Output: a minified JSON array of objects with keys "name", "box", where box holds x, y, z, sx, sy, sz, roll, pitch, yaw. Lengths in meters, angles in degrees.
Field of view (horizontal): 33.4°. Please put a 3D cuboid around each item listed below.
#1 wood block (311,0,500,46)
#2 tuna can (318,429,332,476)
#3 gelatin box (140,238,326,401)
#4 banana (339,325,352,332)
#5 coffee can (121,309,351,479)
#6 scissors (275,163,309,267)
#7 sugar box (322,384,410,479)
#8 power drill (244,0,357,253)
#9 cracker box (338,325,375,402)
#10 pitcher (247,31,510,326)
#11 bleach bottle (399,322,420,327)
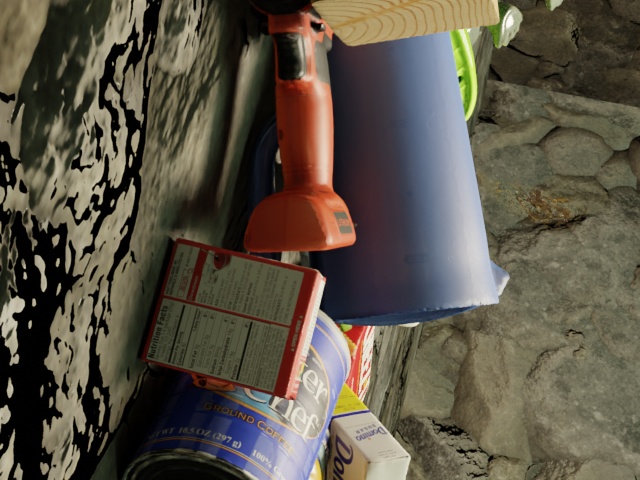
[{"name":"wood block","box":[0.039,-0.222,0.578,0.090,0.091,0.206,17,68,-74]},{"name":"tuna can","box":[-0.036,0.165,0.838,0.033,0.086,0.086,-57,157,-59]},{"name":"gelatin box","box":[-0.049,0.045,0.604,0.030,0.089,0.073,47,57,-75]},{"name":"banana","box":[-0.001,0.053,0.986,0.069,0.037,0.197,71,16,7]},{"name":"coffee can","box":[-0.048,0.113,0.656,0.140,0.103,0.103,-66,165,-48]},{"name":"scissors","box":[-0.006,0.001,0.894,0.201,0.016,0.096,73,21,-46]},{"name":"sugar box","box":[0.006,0.170,0.896,0.176,0.048,0.093,45,-48,53]},{"name":"power drill","box":[-0.015,-0.087,0.625,0.184,0.057,0.187,-1,91,-78]},{"name":"cracker box","box":[0.002,0.176,1.110,0.213,0.072,0.164,-68,167,-46]},{"name":"pitcher","box":[0.037,-0.060,0.754,0.149,0.145,0.243,3,80,-62]},{"name":"bleach bottle","box":[0.064,0.015,1.127,0.102,0.068,0.251,-60,-166,1]}]
